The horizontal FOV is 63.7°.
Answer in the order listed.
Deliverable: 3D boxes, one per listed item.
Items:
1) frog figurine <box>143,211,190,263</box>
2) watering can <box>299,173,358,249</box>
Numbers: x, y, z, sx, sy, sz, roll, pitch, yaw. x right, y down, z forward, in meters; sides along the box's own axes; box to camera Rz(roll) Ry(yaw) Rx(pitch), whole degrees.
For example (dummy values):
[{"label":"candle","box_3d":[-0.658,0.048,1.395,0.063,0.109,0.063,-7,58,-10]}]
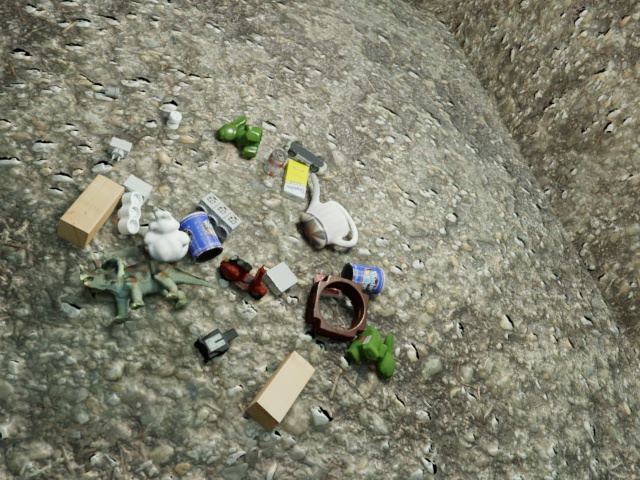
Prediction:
[{"label":"frog figurine","box_3d":[-0.470,-0.008,1.589,0.137,0.156,0.125,10,39,-20]},{"label":"watering can","box_3d":[0.006,-0.101,2.015,0.227,0.102,0.350,-25,73,-42]}]
